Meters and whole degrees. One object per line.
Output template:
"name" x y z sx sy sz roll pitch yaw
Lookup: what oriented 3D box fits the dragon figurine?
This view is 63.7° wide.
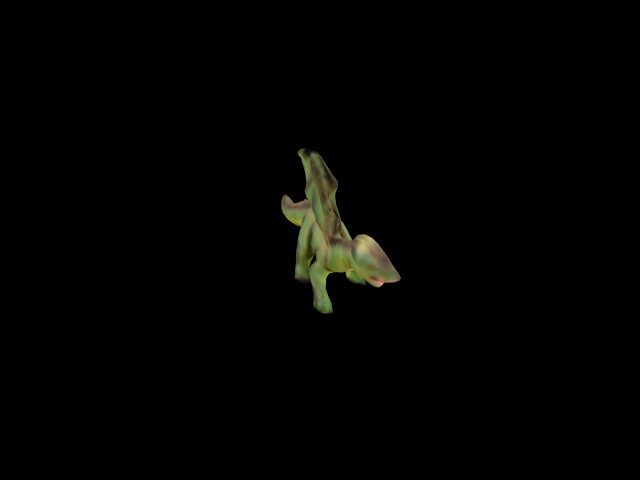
"dragon figurine" 0.003 -0.043 0.850 0.123 0.237 0.418 -17 43 -20
